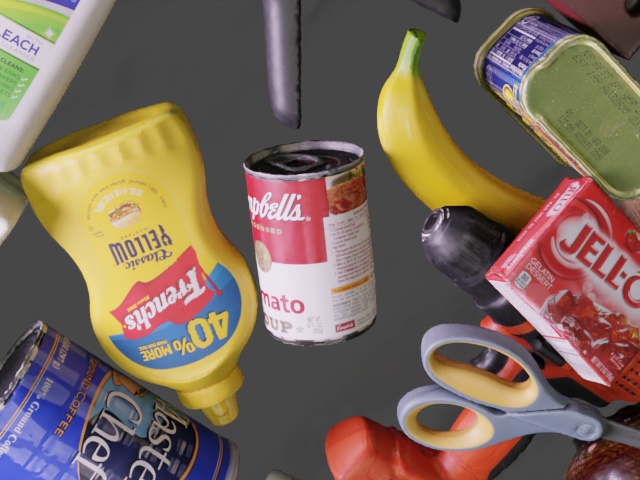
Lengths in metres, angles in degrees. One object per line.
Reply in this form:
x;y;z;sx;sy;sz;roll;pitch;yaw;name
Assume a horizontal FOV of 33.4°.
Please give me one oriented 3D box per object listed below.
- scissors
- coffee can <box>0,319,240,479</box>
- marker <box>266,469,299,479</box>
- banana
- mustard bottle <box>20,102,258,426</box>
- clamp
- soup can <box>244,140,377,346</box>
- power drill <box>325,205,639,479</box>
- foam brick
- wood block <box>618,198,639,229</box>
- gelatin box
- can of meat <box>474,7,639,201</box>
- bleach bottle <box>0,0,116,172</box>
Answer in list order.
0.130;0.110;0.603;0.201;0.016;0.096;32;124;-18;scissors
-0.132;0.127;0.621;0.140;0.103;0.103;36;102;-16;coffee can
0.020;0.174;0.665;0.121;0.020;0.020;18;110;24;marker
0.096;-0.033;0.615;0.197;0.037;0.070;39;124;-25;banana
-0.089;0.025;0.613;0.096;0.058;0.191;-21;111;0;mustard bottle
0.000;-0.157;0.569;0.120;0.039;0.171;-28;114;-6;clamp
-0.004;0.001;0.608;0.068;0.068;0.102;-7;110;-4;soup can
0.089;0.084;0.636;0.184;0.057;0.188;34;113;-20;power drill
0.149;-0.145;0.581;0.078;0.051;0.053;36;102;-16;foam brick
0.291;-0.026;0.620;0.206;0.090;0.091;-21;111;1;wood block
0.143;0.022;0.568;0.089;0.030;0.073;45;80;-15;gelatin box
0.142;-0.075;0.588;0.102;0.084;0.057;41;100;-18;can of meat
-0.140;-0.165;0.538;0.102;0.068;0.251;28;102;-15;bleach bottle
